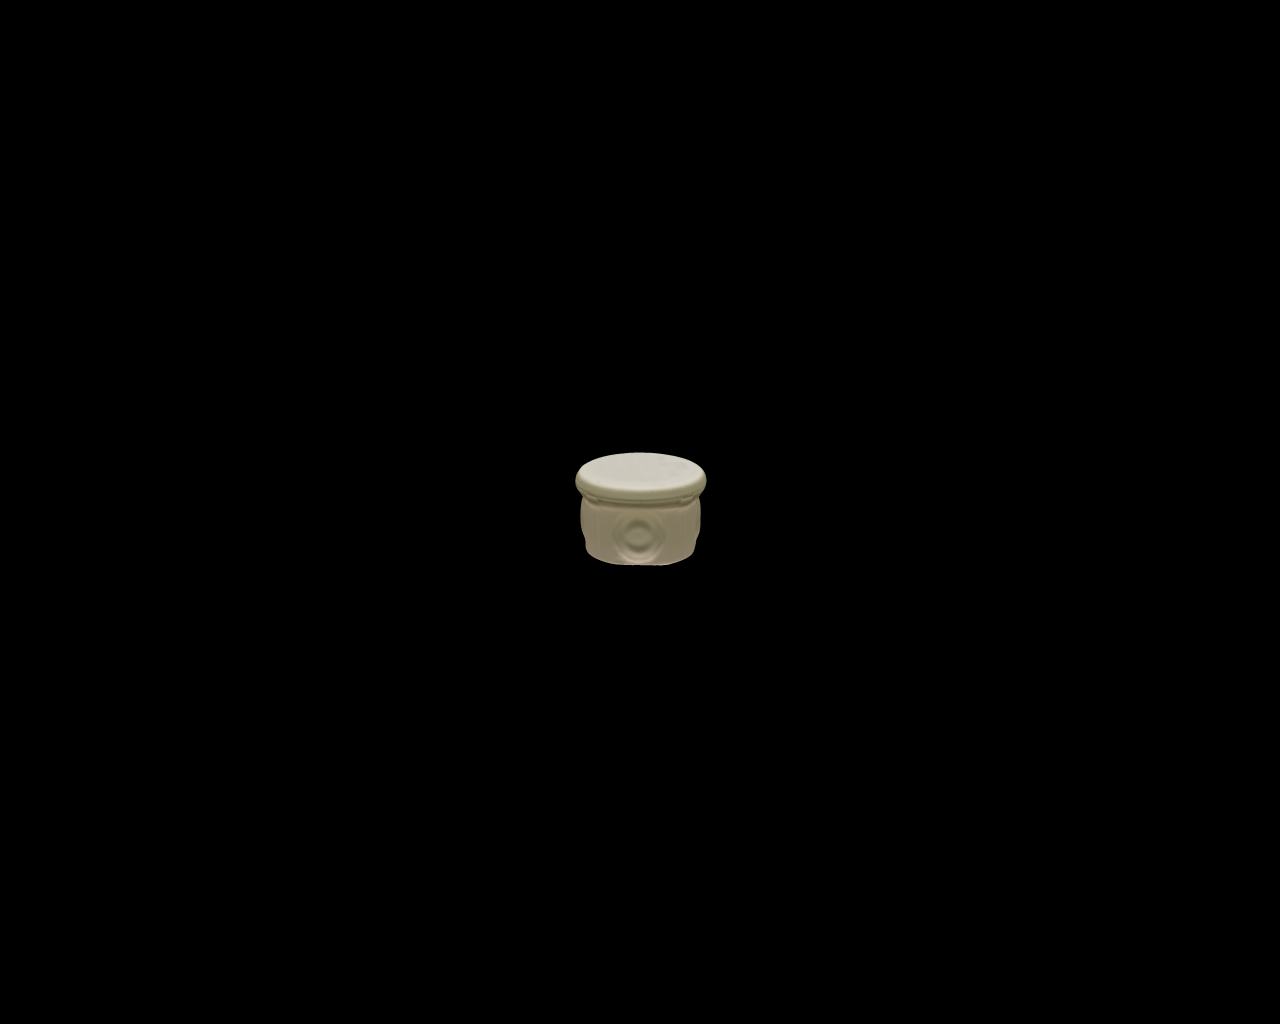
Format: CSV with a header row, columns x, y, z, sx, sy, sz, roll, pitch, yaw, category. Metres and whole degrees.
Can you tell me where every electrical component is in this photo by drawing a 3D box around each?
x,y,z,sx,sy,sz,roll,pitch,yaw,category
0.001,-0.003,0.650,0.080,0.050,0.080,0,20,0,electrical component
